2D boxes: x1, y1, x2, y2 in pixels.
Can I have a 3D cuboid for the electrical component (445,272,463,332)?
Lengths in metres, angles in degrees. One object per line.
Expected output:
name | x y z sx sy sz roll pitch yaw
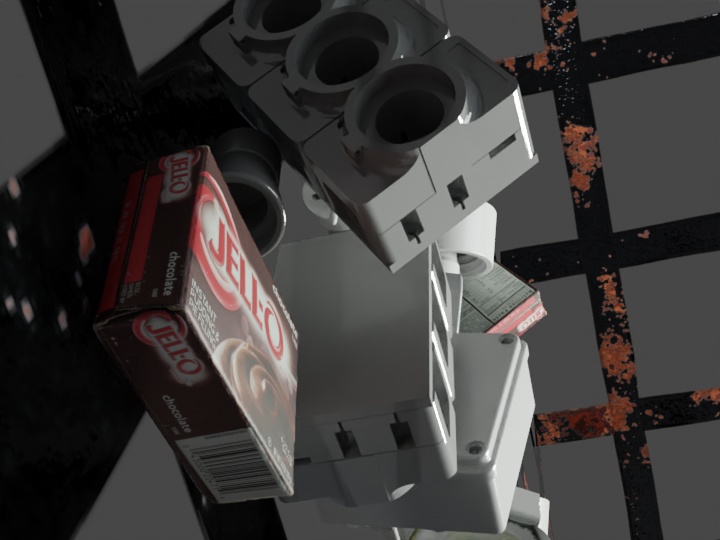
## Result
electrical component | 0.037 0.047 0.770 0.054 0.059 0.095 177 -81 -88

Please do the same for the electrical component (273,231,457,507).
electrical component | 0.001 0.045 0.563 0.150 0.089 0.061 -85 161 -54

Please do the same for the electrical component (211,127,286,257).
electrical component | -0.055 -0.038 0.492 0.065 0.044 0.044 -92 167 -59

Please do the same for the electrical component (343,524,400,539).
electrical component | 0.015 0.135 0.669 0.065 0.047 0.076 -84 161 -57

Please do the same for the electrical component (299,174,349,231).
electrical component | -0.017 -0.059 0.697 0.079 0.044 0.077 -85 161 -55

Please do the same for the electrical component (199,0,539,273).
electrical component | 0.000 -0.085 0.516 0.150 0.089 0.061 47 -9 36

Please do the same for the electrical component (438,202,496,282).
electrical component | 0.065 -0.018 0.930 0.108 0.108 0.060 53 35 -68

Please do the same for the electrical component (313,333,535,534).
electrical component | 0.035 0.088 0.603 0.108 0.109 0.056 -63 145 -51

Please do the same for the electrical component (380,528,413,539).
electrical component | 0.038 0.134 0.777 0.138 0.052 0.073 -64 143 -73

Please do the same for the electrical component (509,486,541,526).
electrical component | 0.090 0.217 0.803 0.078 0.063 0.121 -65 172 -72

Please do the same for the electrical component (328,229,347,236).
electrical component | 0.000 0.000 0.740 0.044 0.044 0.065 59 28 -62

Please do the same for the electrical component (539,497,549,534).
electrical component | 0.111 0.231 0.932 0.108 0.108 0.060 54 34 -66
